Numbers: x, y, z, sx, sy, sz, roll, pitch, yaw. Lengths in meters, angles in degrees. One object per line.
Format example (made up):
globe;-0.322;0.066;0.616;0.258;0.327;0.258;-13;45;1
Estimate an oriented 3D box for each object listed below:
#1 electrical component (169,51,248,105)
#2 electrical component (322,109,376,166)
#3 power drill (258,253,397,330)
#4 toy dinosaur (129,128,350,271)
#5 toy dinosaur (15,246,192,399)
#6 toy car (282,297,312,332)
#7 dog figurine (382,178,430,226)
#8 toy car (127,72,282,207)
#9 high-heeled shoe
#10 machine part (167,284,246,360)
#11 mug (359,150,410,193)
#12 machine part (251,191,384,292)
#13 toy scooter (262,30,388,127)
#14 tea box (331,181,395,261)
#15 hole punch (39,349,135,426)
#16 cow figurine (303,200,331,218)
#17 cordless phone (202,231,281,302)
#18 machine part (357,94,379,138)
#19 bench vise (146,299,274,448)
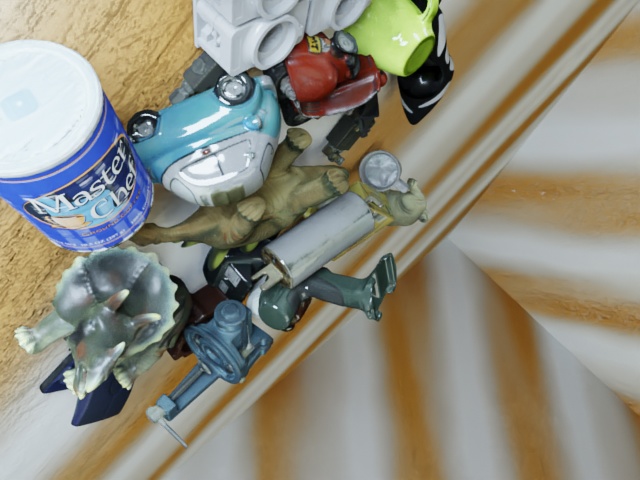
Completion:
electrical component;-0.103;-0.162;0.528;0.094;0.021;0.063;-41;166;14
electrical component;0.045;-0.166;0.876;0.102;0.045;0.078;-48;164;13
power drill;0.014;0.051;0.864;0.232;0.208;0.085;-58;149;-45
toy dinosaur;-0.065;-0.059;0.737;0.471;0.105;0.198;-22;171;-46
toy dinosaur;-0.234;0.099;0.706;0.192;0.131;0.404;-37;175;4
toy car;-0.030;0.090;0.996;0.202;0.053;0.089;-62;176;-63
dog figurine;0.130;-0.052;1.187;0.190;0.172;0.121;-46;156;-23
toy car;-0.102;-0.086;0.525;0.162;0.103;0.109;-25;168;-12
high-heeled shoe;0.144;-0.246;0.807;0.248;0.086;0.145;88;27;-47
machine part;-0.218;0.143;0.995;0.179;0.056;0.179;-42;166;-13
mug;0.140;-0.138;1.106;0.080;0.110;0.107;-59;174;16
machine part;-0.002;-0.002;0.820;0.243;0.079;0.079;-36;163;-22
toy scooter;0.010;-0.186;0.608;0.135;0.075;0.184;-13;171;5
tea box;0.050;-0.034;1.070;0.170;0.068;0.098;-34;144;28
hole punch;-0.333;0.208;0.810;0.116;0.092;0.142;-50;161;5
cow figurine;0.037;-0.055;0.962;0.068;0.168;0.098;41;81;-33
cordless phone;-0.103;0.008;0.898;0.184;0.089;0.146;-47;178;-31
machine part;0.074;-0.221;0.772;0.138;0.039;0.084;103;-4;-52
bench vise;-0.181;0.208;0.876;0.240;0.129;0.223;-44;167;-34
